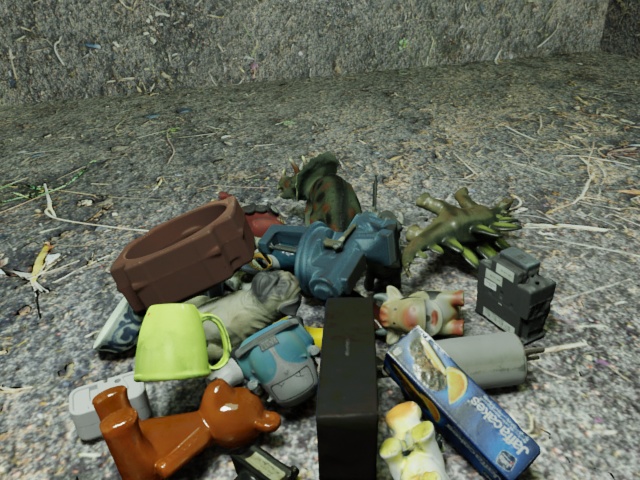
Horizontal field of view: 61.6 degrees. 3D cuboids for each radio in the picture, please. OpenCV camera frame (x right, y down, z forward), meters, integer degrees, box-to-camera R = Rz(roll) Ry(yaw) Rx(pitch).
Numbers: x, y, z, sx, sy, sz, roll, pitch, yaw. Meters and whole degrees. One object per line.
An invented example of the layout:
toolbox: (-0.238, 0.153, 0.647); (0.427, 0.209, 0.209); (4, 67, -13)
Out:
radio: (0.038, 0.187, 0.699); (0.073, 0.130, 0.230); (0, 28, 5)

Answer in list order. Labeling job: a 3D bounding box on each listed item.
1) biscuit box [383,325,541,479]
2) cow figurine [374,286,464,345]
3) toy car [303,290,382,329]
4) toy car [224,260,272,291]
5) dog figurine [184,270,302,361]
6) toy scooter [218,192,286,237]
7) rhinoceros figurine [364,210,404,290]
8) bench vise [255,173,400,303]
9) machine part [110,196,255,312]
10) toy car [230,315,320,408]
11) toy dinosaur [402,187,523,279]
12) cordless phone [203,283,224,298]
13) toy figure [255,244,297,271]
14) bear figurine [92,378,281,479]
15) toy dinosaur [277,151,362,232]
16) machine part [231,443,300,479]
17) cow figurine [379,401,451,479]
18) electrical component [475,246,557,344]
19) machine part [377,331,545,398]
biscuit box: (0.166, 0.202, 0.656); (0.059, 0.062, 0.203); (-35, 61, -21)
cow figurine: (0.155, 0.110, 0.817); (0.127, 0.085, 0.195); (-3, -4, 17)
toy car: (0.049, 0.111, 0.919); (0.089, 0.053, 0.202); (0, 22, -42)
toy car: (-0.128, 0.075, 0.998); (0.073, 0.056, 0.202); (-27, 37, -37)
dog figurine: (-0.123, 0.108, 0.827); (0.191, 0.121, 0.172); (-26, 18, -10)
toy scooter: (-0.158, -0.041, 1.132); (0.184, 0.135, 0.075); (-3, 27, -4)
rhinoceros figurine: (0.122, 0.014, 1.030); (0.073, 0.111, 0.190); (0, 34, 11)
bench vise: (0.000, 0.005, 0.877); (0.241, 0.128, 0.224); (8, 50, 26)
machine part: (-0.204, 0.020, 0.833); (0.201, 0.087, 0.201); (-24, 17, 1)
toy car: (-0.049, 0.178, 0.736); (0.109, 0.161, 0.103); (-26, 65, -7)
toy dinosaur: (0.275, -0.019, 1.064); (0.471, 0.104, 0.199); (-21, 34, -39)
cordless phone: (-0.232, 0.013, 0.986); (0.147, 0.184, 0.088); (15, -2, 26)
toy figure: (-0.111, 0.027, 1.072); (0.155, 0.064, 0.058); (5, 8, 23)
bear figurine: (-0.159, 0.220, 0.666); (0.196, 0.131, 0.120); (-23, 16, -21)
toy dinosaur: (0.022, -0.066, 1.071); (0.131, 0.192, 0.405); (-10, 20, -15)
machine part: (-0.093, 0.295, 0.615); (0.084, 0.039, 0.139); (23, 36, 26)
cow figurine: (0.117, 0.261, 0.609); (0.068, 0.098, 0.167); (-27, 16, 14)
electrical component: (0.312, 0.082, 0.863); (0.058, 0.134, 0.115); (-18, 34, -24)
machine part: (0.198, 0.176, 0.761); (0.243, 0.079, 0.079); (-7, 29, -5)
